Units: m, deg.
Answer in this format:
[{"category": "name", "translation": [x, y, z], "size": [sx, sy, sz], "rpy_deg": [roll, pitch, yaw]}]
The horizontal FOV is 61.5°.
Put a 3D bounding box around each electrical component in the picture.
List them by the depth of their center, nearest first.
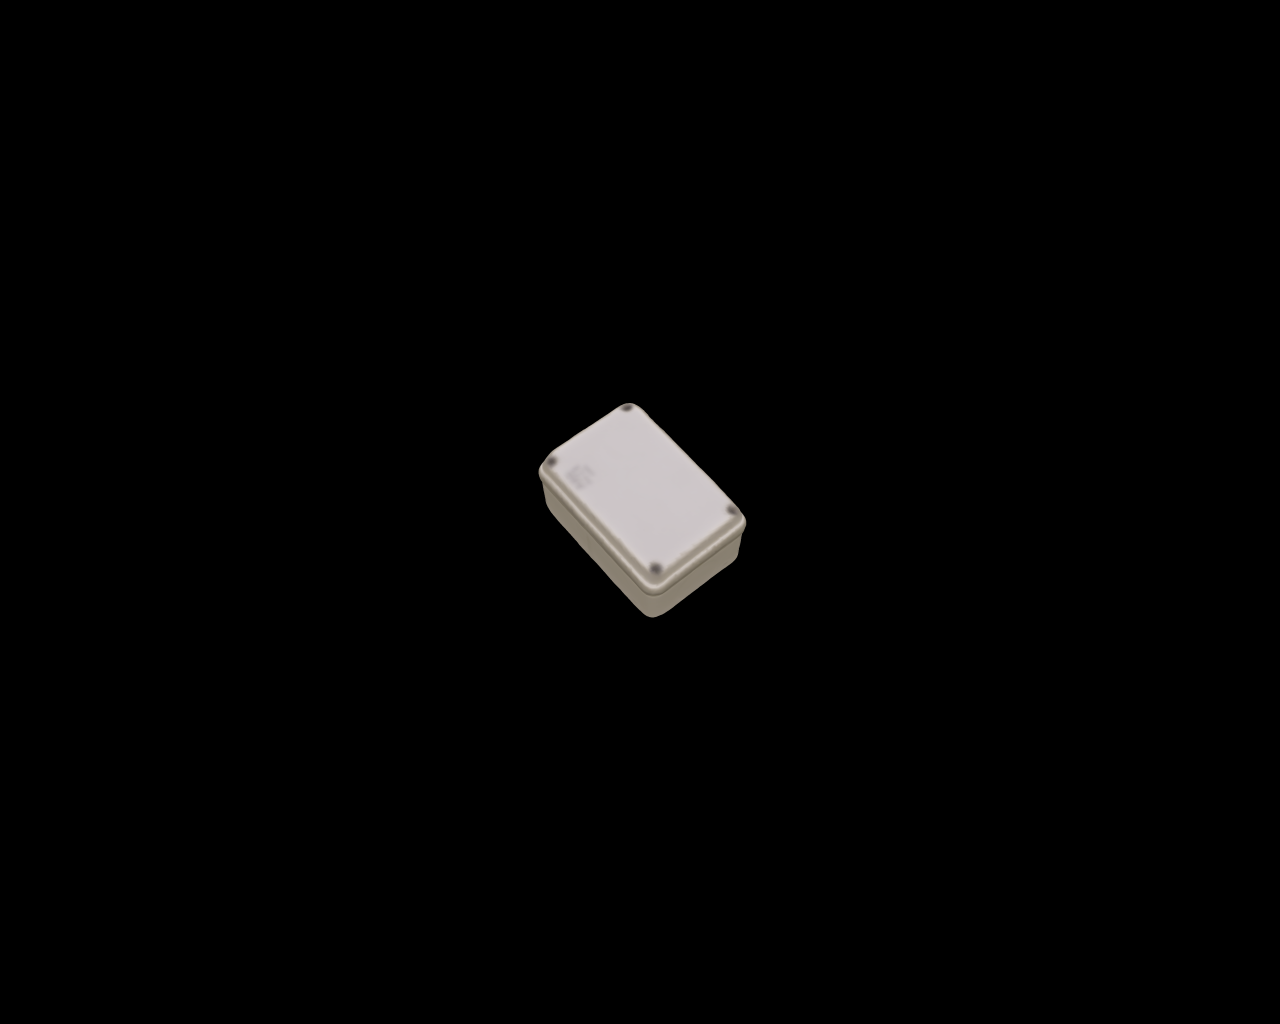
[{"category": "electrical component", "translation": [0.001, -0.003, 0.650], "size": [0.078, 0.113, 0.057], "rpy_deg": [-36, -24, -18]}]
